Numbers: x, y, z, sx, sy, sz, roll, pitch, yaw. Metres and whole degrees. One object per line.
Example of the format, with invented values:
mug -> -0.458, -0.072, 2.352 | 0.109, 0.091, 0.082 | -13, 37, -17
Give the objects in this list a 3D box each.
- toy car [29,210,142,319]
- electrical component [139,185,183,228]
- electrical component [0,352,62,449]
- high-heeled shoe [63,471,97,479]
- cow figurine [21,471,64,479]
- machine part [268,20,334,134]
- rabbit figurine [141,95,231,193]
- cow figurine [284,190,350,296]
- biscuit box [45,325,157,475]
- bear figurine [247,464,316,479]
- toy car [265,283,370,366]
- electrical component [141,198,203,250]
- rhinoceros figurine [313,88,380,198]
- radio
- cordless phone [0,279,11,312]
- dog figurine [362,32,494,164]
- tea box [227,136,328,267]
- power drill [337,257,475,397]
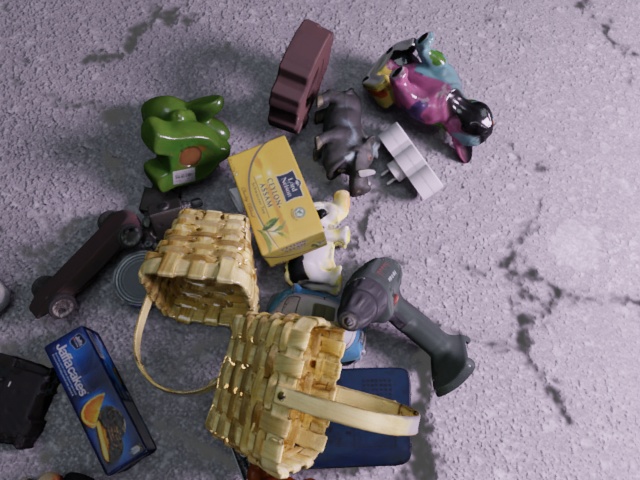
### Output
toy car -> -0.347, 0.037, 0.806 | 0.089, 0.053, 0.202 | 23, 68, 40
electrical component -> -0.256, -0.060, 0.871 | 0.063, 0.021, 0.094 | 10, 70, 0
electrical component -> -0.445, 0.217, 0.746 | 0.134, 0.058, 0.115 | 13, 69, 0
high-heeled shoe -> -0.202, 0.340, 0.708 | 0.249, 0.086, 0.145 | 37, 71, 3
cow figurine -> -0.404, 0.380, 0.678 | 0.127, 0.085, 0.195 | 36, 70, 15
machine part -> -0.030, -0.264, 0.883 | 0.056, 0.179, 0.179 | 22, 71, 1
rabbit figurine -> -0.226, -0.185, 0.869 | 0.159, 0.121, 0.170 | -22, 53, -19
cow figurine -> -0.002, -0.003, 0.847 | 0.098, 0.068, 0.167 | 7, 70, 5
biscuit box -> -0.307, 0.221, 0.751 | 0.063, 0.059, 0.203 | -31, 75, -13
bear figurine -> -0.071, 0.370, 0.619 | 0.120, 0.132, 0.195 | 13, 96, 26
toy car -> -0.006, 0.126, 0.782 | 0.162, 0.103, 0.109 | 13, 72, 3
electrical component -> -0.229, -0.021, 0.839 | 0.102, 0.078, 0.045 | -12, 48, -14
rhinoceros figurine -> 0.043, -0.162, 0.900 | 0.112, 0.073, 0.190 | -4, 70, -7
radio -> 0.012, 0.249, 0.756 | 0.230, 0.073, 0.131 | -2, 72, -3
cordless phone -> -0.531, 0.074, 0.723 | 0.146, 0.184, 0.089 | -42, 74, -15
dog figurine -> 0.197, -0.232, 0.922 | 0.219, 0.192, 0.108 | 41, 82, -23
tea box -> -0.063, -0.057, 0.801 | 0.098, 0.068, 0.170 | -23, 69, -1
power drill -> 0.116, 0.122, 0.751 | 0.207, 0.232, 0.086 | 37, 111, -3
